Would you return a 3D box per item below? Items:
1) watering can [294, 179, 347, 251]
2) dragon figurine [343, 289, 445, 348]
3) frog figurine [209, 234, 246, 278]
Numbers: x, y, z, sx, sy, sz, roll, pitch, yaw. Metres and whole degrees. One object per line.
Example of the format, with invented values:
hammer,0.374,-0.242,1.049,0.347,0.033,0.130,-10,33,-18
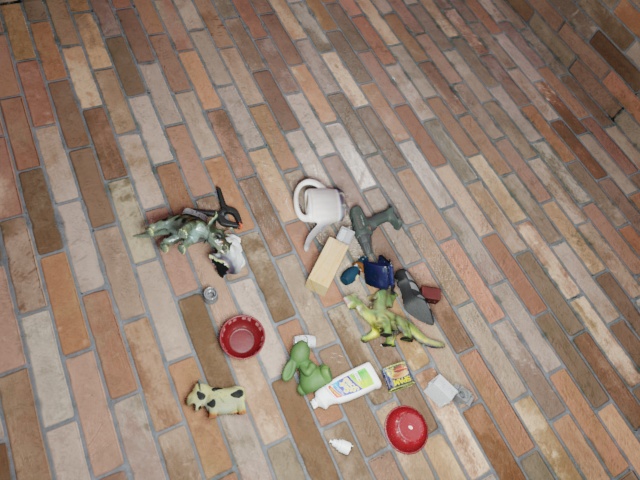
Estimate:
watering can,0.006,-0.108,2.136,0.224,0.102,0.355,-1,60,-13
dragon figurine,0.276,0.286,1.975,0.409,0.119,0.249,12,50,-15
frog figurine,-0.334,0.051,1.971,0.136,0.121,0.163,52,48,-19
